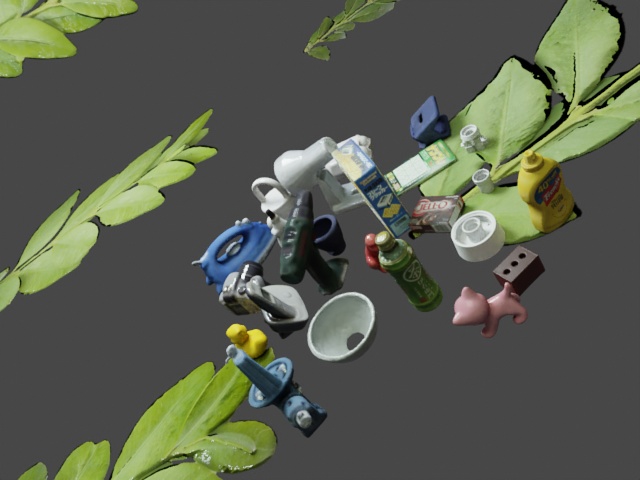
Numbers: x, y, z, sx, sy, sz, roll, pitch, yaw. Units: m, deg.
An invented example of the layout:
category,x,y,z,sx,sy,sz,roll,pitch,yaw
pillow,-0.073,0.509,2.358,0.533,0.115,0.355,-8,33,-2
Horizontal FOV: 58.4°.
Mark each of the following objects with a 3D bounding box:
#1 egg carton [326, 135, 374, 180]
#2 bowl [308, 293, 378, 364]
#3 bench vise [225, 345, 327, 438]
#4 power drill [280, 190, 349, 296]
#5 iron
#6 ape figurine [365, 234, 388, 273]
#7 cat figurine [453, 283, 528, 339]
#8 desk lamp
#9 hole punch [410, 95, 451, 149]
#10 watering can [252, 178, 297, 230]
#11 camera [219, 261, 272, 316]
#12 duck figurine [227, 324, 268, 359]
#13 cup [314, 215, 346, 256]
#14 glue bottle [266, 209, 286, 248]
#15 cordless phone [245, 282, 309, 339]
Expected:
category,x,y,z,sx,sy,sz,roll,pitch,yaw
egg carton,0.084,-0.237,1.654,0.150,0.070,0.107,-22,41,23
bowl,0.061,0.201,1.237,0.167,0.075,0.167,-23,41,22
bench vise,-0.085,0.290,1.155,0.206,0.220,0.121,7,58,44
power drill,-0.017,0.025,1.367,0.075,0.209,0.230,-10,47,33
iron,-0.237,0.022,1.613,0.258,0.142,0.118,-49,38,-11
ape figurine,0.134,0.022,1.337,0.078,0.092,0.076,-35,38,7
cat figurine,0.307,0.124,1.068,0.127,0.118,0.067,-31,39,12
desk lamp,0.012,-0.173,1.533,0.202,0.214,0.118,-17,43,28
hole punch,0.287,-0.318,1.542,0.101,0.091,0.108,-23,41,22
watering can,-0.113,-0.110,1.593,0.100,0.195,0.172,-25,40,20
camera,-0.189,0.116,1.512,0.142,0.101,0.137,-12,46,33
duck figurine,-0.185,0.240,1.399,0.104,0.086,0.077,6,57,44
cup,0.013,0.005,1.454,0.118,0.095,0.091,-37,38,5
glue bottle,-0.091,-0.023,1.506,0.078,0.174,0.037,-48,38,-9
cordless phone,-0.117,0.136,1.362,0.094,0.186,0.147,-39,38,3
